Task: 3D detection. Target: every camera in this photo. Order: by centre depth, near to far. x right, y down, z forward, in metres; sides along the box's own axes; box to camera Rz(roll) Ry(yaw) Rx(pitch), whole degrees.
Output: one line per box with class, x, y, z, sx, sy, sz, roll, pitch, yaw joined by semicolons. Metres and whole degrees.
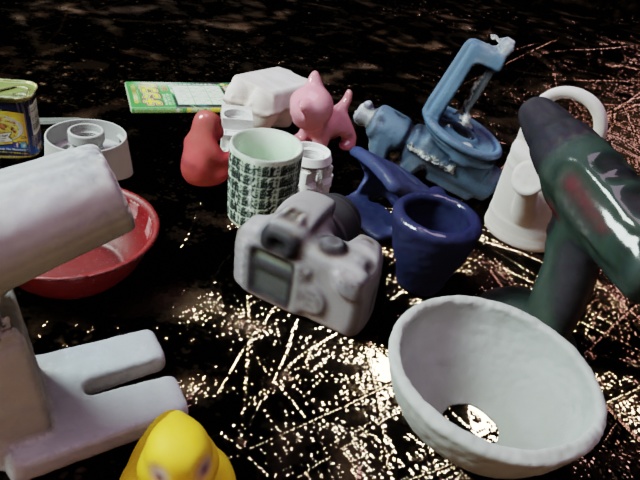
camera;0.005;0.002;0.576;0.143;0.101;0.137;23;36;18

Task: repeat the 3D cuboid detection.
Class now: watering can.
watering can;0.276;-0.086;0.691;0.101;0.194;0.173;15;35;7

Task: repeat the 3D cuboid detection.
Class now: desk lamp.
desk lamp;-0.195;0.045;0.361;0.204;0.213;0.117;-13;41;-30

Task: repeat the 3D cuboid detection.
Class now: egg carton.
egg carton;-0.074;-0.224;0.908;0.107;0.069;0.151;32;40;28

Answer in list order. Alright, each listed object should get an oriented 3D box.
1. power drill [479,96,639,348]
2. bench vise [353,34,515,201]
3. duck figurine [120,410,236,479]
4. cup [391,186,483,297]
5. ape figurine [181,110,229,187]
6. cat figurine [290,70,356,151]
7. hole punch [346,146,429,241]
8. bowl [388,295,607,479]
power drill;0.225;0.002;0.538;0.076;0.208;0.229;-3;36;-18
bench vise;0.155;-0.161;0.744;0.207;0.220;0.121;3;35;-10
duck figurine;-0.089;0.144;0.360;0.078;0.086;0.104;-3;37;-18
cup;0.114;0.003;0.609;0.091;0.095;0.118;12;34;3
ape figurine;-0.141;-0.119;0.719;0.077;0.092;0.076;32;40;28
cat figurine;0.002;-0.186;0.830;0.128;0.118;0.067;-23;46;-39
hole punch;0.089;-0.064;0.701;0.101;0.091;0.108;-11;39;-27
bowl;0.128;0.124;0.455;0.167;0.075;0.167;7;34;-5
